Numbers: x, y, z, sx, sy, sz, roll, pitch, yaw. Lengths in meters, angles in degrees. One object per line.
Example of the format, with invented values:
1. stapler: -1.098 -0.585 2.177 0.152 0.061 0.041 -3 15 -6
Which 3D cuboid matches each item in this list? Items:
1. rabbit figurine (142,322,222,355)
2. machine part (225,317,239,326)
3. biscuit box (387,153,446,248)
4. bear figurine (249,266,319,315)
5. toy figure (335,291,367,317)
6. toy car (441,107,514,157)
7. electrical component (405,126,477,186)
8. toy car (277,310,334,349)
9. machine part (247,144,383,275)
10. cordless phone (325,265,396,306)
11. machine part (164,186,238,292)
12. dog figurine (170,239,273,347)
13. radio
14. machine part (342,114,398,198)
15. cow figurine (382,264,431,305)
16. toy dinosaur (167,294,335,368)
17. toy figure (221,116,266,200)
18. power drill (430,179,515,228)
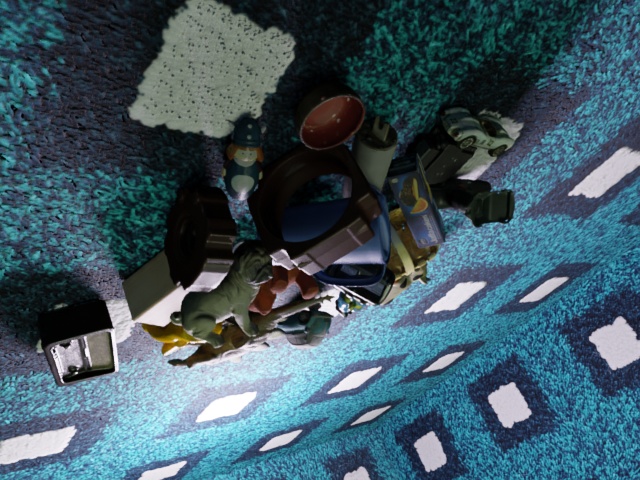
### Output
1. rabbit figurine: -0.296 0.197 1.195 0.162 0.122 0.173 -32 152 21
2. machine part: -0.212 0.145 1.216 0.084 0.039 0.138 5 145 25
3. biscuit box: 0.196 -0.074 1.078 0.063 0.059 0.202 -14 131 22
4. bear figurine: -0.110 0.116 1.211 0.120 0.132 0.196 19 124 -36
5. toy figure: 0.109 0.142 1.480 0.180 0.082 0.089 -41 151 29
6. toy car: 0.312 -0.214 1.061 0.201 0.073 0.056 2 144 -42
7. electrical component: 0.237 -0.169 1.094 0.134 0.058 0.115 -1 140 -40
8. toy car: -0.043 0.246 1.464 0.162 0.103 0.109 -14 161 31
9. machine part: -0.010 -0.059 0.917 0.201 0.202 0.087 -32 145 9
10. cordless phone: 0.075 0.098 1.213 0.089 0.147 0.184 -63 -177 -19
11. machine part: -0.204 -0.002 0.895 0.056 0.179 0.179 3 140 -39
12. dog figurine: -0.175 0.081 0.955 0.172 0.121 0.190 -14 136 -29
13. radio: -0.496 0.219 1.114 0.131 0.073 0.229 -12 148 -25
14. machine part: 0.090 -0.138 1.003 0.079 0.079 0.243 -17 151 -18
15. cow figurine: 0.227 0.114 1.525 0.127 0.086 0.195 17 127 -44
16. toy dinosaur: -0.189 0.235 1.371 0.472 0.105 0.198 -25 161 17
17. toy figure: -0.121 -0.129 0.866 0.064 0.058 0.154 -23 152 -29
18. power drill: 0.330 -0.093 1.178 0.232 0.207 0.085 -7 113 -18
